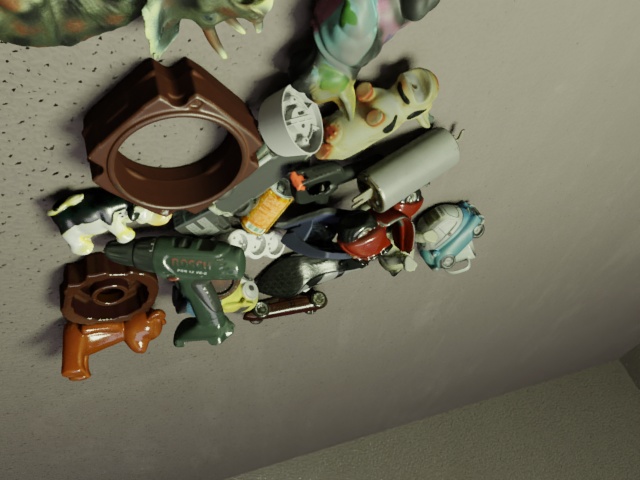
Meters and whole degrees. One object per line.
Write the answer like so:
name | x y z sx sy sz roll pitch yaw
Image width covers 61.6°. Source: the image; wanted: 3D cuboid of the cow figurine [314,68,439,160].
cow figurine | 0.090 -0.185 0.802 0.195 0.085 0.127 -29 168 29

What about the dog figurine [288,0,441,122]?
dog figurine | 0.054 -0.255 0.674 0.192 0.108 0.219 -16 152 -12

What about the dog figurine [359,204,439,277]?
dog figurine | 0.132 -0.002 1.116 0.121 0.172 0.190 -39 -178 -15

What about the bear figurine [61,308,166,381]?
bear figurine | -0.408 0.205 1.083 0.196 0.132 0.120 -1 161 -19

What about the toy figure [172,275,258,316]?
toy figure | -0.211 0.114 1.096 0.180 0.082 0.089 -6 165 -34

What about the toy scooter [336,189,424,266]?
toy scooter | 0.117 -0.011 0.963 0.184 0.075 0.135 -32 128 -16

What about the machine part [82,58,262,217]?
machine part | -0.198 -0.129 0.736 0.201 0.087 0.201 -33 147 18

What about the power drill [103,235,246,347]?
power drill | -0.236 0.083 0.924 0.232 0.086 0.207 -3 116 4

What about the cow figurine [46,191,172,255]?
cow figurine | -0.316 -0.046 0.816 0.167 0.068 0.098 -18 141 -6

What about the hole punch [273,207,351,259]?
hole punch | -0.002 -0.003 0.988 0.116 0.092 0.142 -12 175 34

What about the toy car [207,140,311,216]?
toy car | -0.095 -0.107 0.842 0.202 0.056 0.073 -35 147 10

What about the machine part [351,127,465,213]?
machine part | 0.150 -0.119 0.907 0.243 0.079 0.079 -33 151 -16

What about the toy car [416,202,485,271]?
toy car | 0.262 -0.019 1.141 0.103 0.109 0.161 31 114 -31

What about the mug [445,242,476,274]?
mug | 0.296 0.029 1.230 0.107 0.109 0.080 -19 155 23

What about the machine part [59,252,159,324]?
machine part | -0.385 0.088 0.984 0.179 0.056 0.179 -15 147 -10

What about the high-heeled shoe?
high-heeled shoe | -0.012 0.059 1.161 0.249 0.086 0.145 -15 -178 24

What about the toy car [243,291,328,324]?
toy car | -0.080 0.154 1.250 0.202 0.053 0.089 -7 166 -18

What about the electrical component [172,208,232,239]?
electrical component | -0.207 -0.045 0.892 0.075 0.048 0.119 -24 149 5

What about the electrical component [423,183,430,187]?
electrical component | 0.151 -0.106 0.999 0.102 0.045 0.078 -10 145 -15

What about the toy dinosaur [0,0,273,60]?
toy dinosaur | -0.255 -0.245 0.515 0.405 0.131 0.192 -10 146 -5
